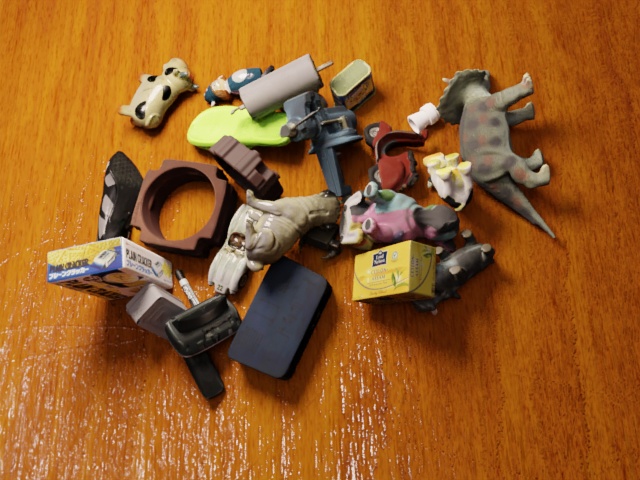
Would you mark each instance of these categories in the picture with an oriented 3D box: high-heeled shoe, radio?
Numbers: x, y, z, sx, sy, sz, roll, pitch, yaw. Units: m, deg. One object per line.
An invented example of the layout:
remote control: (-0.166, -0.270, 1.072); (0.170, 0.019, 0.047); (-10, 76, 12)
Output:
high-heeled shoe: (-0.480, -0.084, 1.254); (0.145, 0.086, 0.249); (-45, 45, 30)
radio: (-0.076, 0.158, 1.083); (0.131, 0.073, 0.229); (23, 80, 16)

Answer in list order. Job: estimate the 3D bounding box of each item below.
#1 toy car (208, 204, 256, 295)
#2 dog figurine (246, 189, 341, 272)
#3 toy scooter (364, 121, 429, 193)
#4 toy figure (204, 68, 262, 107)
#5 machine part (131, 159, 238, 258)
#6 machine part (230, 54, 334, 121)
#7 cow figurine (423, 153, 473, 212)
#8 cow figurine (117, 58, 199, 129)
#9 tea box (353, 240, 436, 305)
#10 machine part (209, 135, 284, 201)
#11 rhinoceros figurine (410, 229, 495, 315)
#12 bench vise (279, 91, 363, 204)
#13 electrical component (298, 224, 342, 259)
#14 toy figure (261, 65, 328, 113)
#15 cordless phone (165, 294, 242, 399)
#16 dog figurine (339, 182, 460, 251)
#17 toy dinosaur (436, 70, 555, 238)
toy car: (-0.174, 0.020, 1.151); (0.074, 0.056, 0.201); (19, 78, 16)
dog figurine: (-0.051, -0.018, 1.065); (0.191, 0.121, 0.172); (2, 80, -4)
toy scooter: (0.167, -0.176, 1.132); (0.135, 0.075, 0.184); (-8, 69, 13)
toy figure: (-0.208, -0.366, 1.276); (0.155, 0.057, 0.064); (-15, 33, 8)
machine part: (-0.296, -0.068, 1.187); (0.201, 0.087, 0.201); (9, 77, 14)
machine part: (-0.082, -0.324, 1.144); (0.243, 0.079, 0.079); (-24, 70, 10)
cow figurine: (0.258, -0.121, 1.081); (0.068, 0.167, 0.098); (-17, 111, 2)
cow figurine: (-0.380, -0.354, 1.291); (0.127, 0.085, 0.195); (24, 77, 23)
tea box: (0.138, 0.067, 1.017); (0.068, 0.170, 0.098); (14, 70, -29)
machine part: (-0.153, -0.147, 1.140); (0.179, 0.179, 0.056); (38, 81, 19)
rhinoceros figurine: (0.250, 0.064, 1.031); (0.190, 0.112, 0.073); (-36, 53, -14)
bench vise: (0.016, -0.185, 1.117); (0.129, 0.223, 0.240); (-12, 97, 30)
electrical component: (-0.001, -0.004, 1.133); (0.102, 0.045, 0.078); (15, 49, 13)
toy figure: (-0.062, -0.319, 1.220); (0.180, 0.082, 0.089); (35, 94, 14)
cordless phone: (-0.215, 0.215, 1.094); (0.146, 0.089, 0.184); (-27, 94, -30)
dog figurine: (0.169, -0.030, 1.080); (0.219, 0.191, 0.108); (12, 70, -21)
toy dinosaur: (0.347, -0.192, 1.086); (0.192, 0.131, 0.404); (-10, 76, 22)
